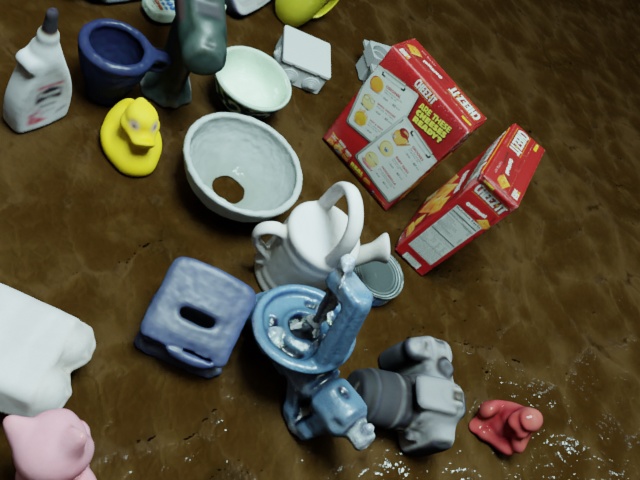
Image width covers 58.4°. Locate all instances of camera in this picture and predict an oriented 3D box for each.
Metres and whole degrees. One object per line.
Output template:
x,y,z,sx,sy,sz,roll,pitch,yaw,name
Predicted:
0.105,0.186,0.721,0.137,0.100,0.143,17,54,-22,camera

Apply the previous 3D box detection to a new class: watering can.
0.006,0.001,0.715,0.173,0.193,0.101,-10,67,-36,watering can

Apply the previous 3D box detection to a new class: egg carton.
-0.299,0.102,0.542,0.150,0.069,0.107,28,50,-14,egg carton

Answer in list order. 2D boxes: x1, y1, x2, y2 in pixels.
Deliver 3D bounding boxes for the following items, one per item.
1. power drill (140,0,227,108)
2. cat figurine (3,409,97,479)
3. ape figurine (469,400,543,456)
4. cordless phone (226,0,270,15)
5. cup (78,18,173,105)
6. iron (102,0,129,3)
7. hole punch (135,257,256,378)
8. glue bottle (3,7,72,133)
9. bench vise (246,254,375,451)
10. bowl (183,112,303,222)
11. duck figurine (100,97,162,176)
-0.185,-0.293,0.772,0.076,0.208,0.229,0,61,-32,power drill
-0.219,0.201,0.497,0.067,0.117,0.128,-31,80,-41,cat figurine
0.264,0.252,0.784,0.076,0.092,0.077,-4,64,-34,ape figurine
-0.104,-0.482,0.958,0.094,0.184,0.148,39,48,-5,cordless phone
-0.262,-0.224,0.756,0.118,0.094,0.091,0,61,-32,cup
-0.278,-0.459,0.864,0.259,0.141,0.118,-33,81,-41,iron
-0.136,0.088,0.639,0.109,0.091,0.101,27,51,-15,hole punch
-0.315,-0.195,0.651,0.037,0.172,0.078,44,48,0,glue bottle
0.016,0.116,0.630,0.207,0.219,0.122,46,48,1,bench vise
-0.112,-0.086,0.776,0.168,0.074,0.167,16,54,-23,bowl
-0.233,-0.145,0.729,0.078,0.086,0.104,-3,63,-33,duck figurine
